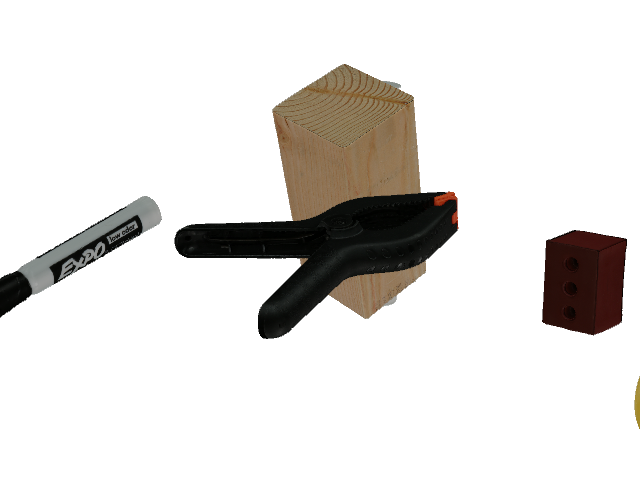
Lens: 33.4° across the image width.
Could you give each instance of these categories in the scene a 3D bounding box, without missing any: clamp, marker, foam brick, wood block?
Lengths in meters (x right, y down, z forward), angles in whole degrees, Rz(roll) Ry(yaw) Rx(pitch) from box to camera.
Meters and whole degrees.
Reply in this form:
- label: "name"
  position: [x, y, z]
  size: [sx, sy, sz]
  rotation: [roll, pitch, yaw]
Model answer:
- label: "clamp"
  position: [0.005, 0.000, 0.784]
  size: [0.209, 0.036, 0.165]
  rotation: [-20, 30, -29]
- label: "marker"
  position: [-0.139, 0.009, 0.594]
  size: [0.020, 0.020, 0.120]
  rotation: [0, 26, 47]
- label: "foam brick"
  position: [0.228, 0.036, 0.923]
  size: [0.053, 0.078, 0.051]
  rotation: [12, 21, 41]
- label: "wood block"
  position: [0.031, -0.042, 0.974]
  size: [0.090, 0.206, 0.091]
  rotation: [-36, 49, -26]

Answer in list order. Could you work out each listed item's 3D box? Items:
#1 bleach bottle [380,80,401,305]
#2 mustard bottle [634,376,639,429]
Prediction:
- label: "bleach bottle"
  position: [0.063, -0.056, 1.235]
  size: [0.068, 0.251, 0.103]
  rotation: [-1, 22, -23]
- label: "mustard bottle"
  position: [0.223, 0.100, 0.572]
  size: [0.096, 0.058, 0.191]
  rotation: [-5, 36, -1]
